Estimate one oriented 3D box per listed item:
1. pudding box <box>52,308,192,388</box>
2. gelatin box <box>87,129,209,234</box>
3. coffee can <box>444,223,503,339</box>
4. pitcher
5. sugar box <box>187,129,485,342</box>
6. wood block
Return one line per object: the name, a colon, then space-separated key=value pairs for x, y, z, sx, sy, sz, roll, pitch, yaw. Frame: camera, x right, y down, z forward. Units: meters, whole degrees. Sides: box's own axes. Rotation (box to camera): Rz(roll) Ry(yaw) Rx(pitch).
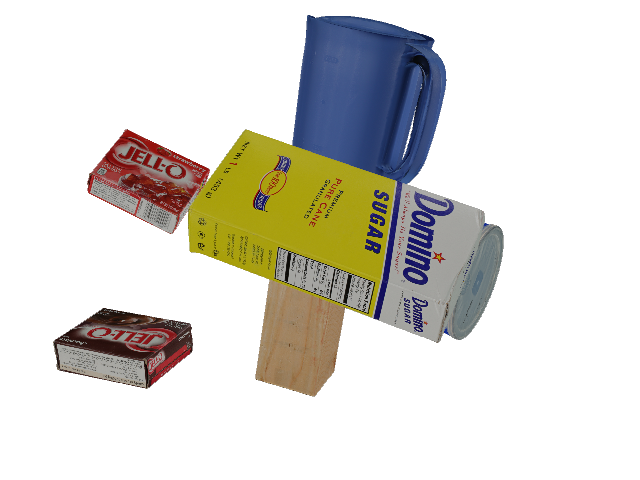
pudding box: x=-0.201 y=0.109 z=1.095 sx=0.114 sy=0.039 sz=0.089 roll=6 pitch=20 yaw=23
gelatin box: x=-0.156 y=-0.055 z=0.971 sx=0.089 sy=0.030 sz=0.073 roll=27 pitch=43 yaw=1
coffee can: x=0.075 y=0.015 z=0.932 sx=0.140 sy=0.103 sz=0.102 roll=20 pitch=8 yaw=24
pitcher: x=0.039 y=-0.107 z=1.113 sx=0.145 sy=0.243 sz=0.149 roll=10 pitch=16 yaw=-2
sugar box: x=0.011 y=-0.007 z=0.696 sx=0.176 sy=0.048 sz=0.093 roll=17 pitch=47 yaw=12
wood block: x=-0.020 y=0.089 z=1.431 sx=0.090 sy=0.206 sz=0.090 roll=14 pitch=20 yaw=14
